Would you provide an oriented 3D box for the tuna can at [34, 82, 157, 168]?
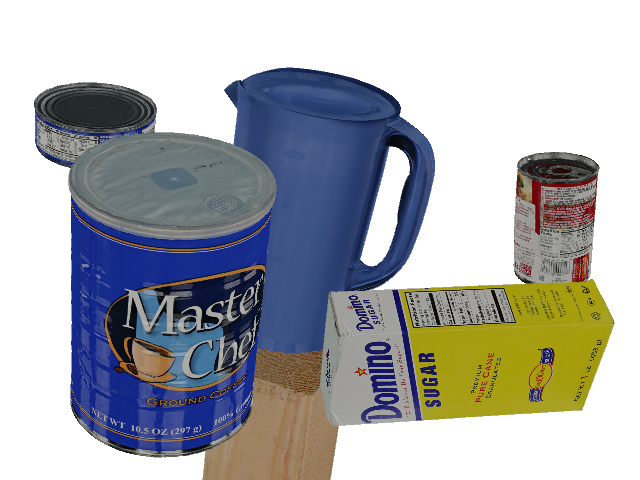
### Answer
[{"bbox_3d":[-0.161,-0.082,0.764,0.086,0.034,0.086,6,29,-4],"label":"tuna can"}]

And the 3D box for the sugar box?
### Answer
[{"bbox_3d":[0.091,0.074,0.692,0.176,0.093,0.048,-5,43,-9],"label":"sugar box"}]

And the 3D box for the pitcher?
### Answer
[{"bbox_3d":[-0.009,-0.012,0.895,0.144,0.243,0.149,-1,26,-23],"label":"pitcher"}]

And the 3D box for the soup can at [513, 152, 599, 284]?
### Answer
[{"bbox_3d":[0.202,-0.017,0.919,0.068,0.102,0.068,-2,24,1],"label":"soup can"}]

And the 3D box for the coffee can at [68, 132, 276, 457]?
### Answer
[{"bbox_3d":[-0.081,0.027,0.565,0.102,0.140,0.103,6,30,-3],"label":"coffee can"}]

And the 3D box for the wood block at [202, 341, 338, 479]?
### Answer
[{"bbox_3d":[-0.044,0.191,0.918,0.090,0.206,0.090,15,23,17],"label":"wood block"}]
